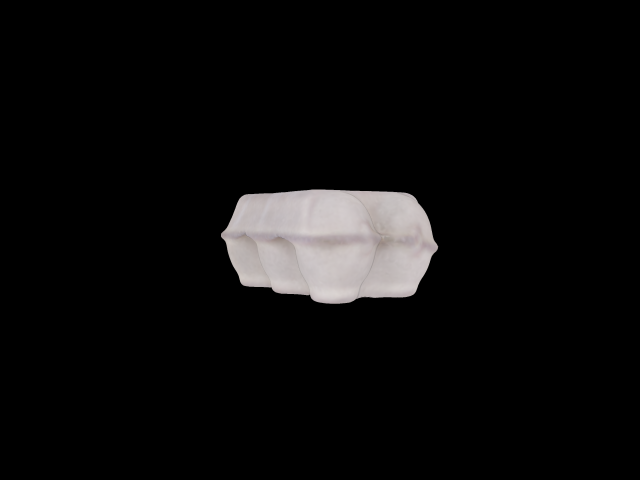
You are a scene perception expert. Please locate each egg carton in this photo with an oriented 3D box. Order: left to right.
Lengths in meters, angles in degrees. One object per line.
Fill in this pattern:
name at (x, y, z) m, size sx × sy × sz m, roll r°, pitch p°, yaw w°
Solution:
egg carton at (0.004, 0.001, 0.400) m, size 0.107 × 0.069 × 0.149 m, roll -2°, pitch 3°, yaw -35°
